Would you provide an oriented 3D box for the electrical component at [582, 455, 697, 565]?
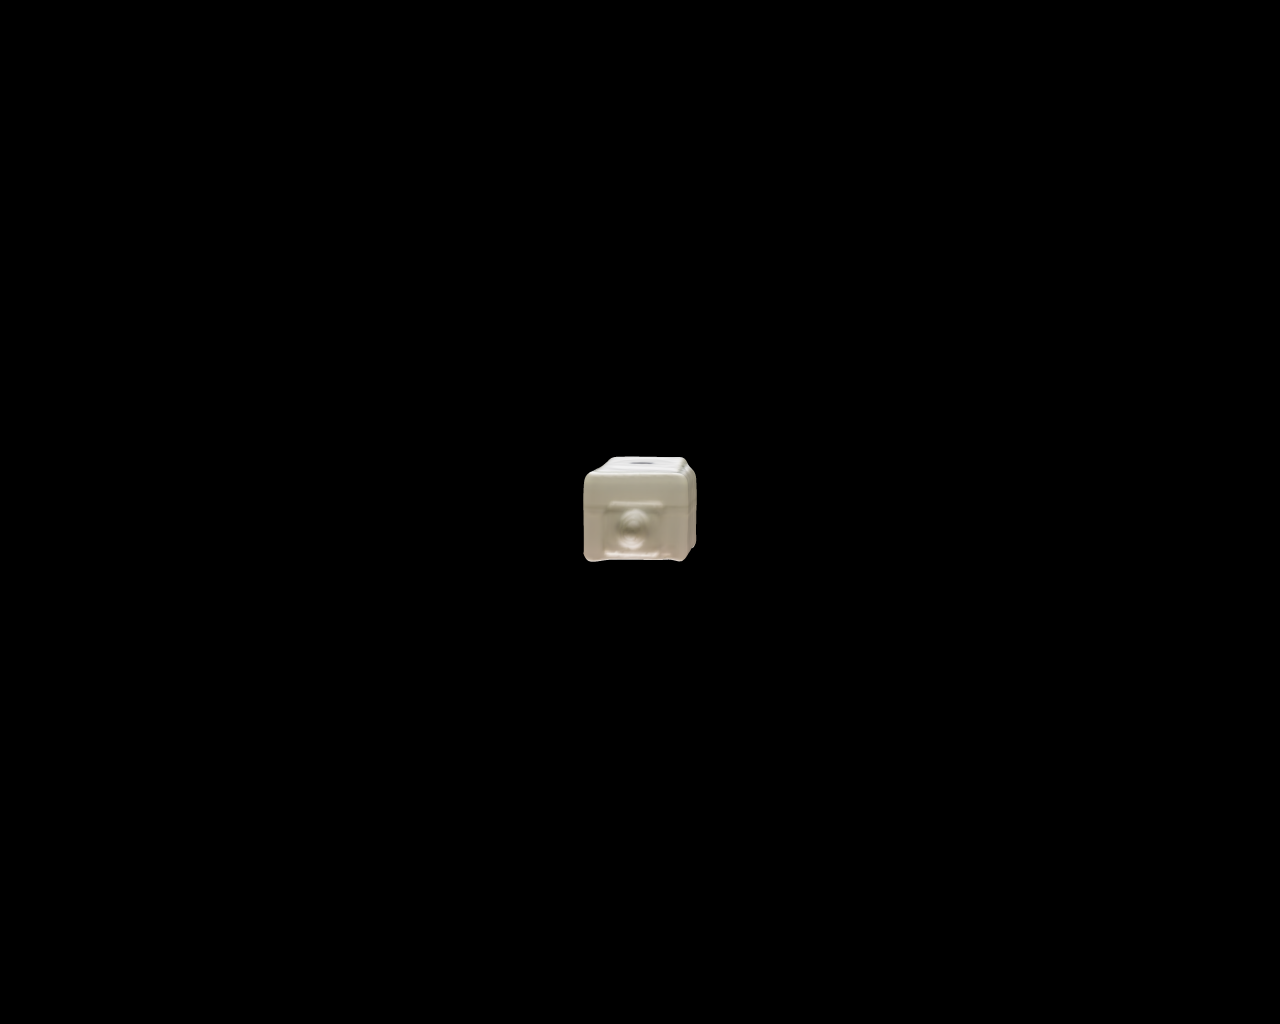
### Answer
[{"bbox_3d":[0.001,-0.003,0.650,0.062,0.061,0.096,1,5,7],"label":"electrical component"}]
